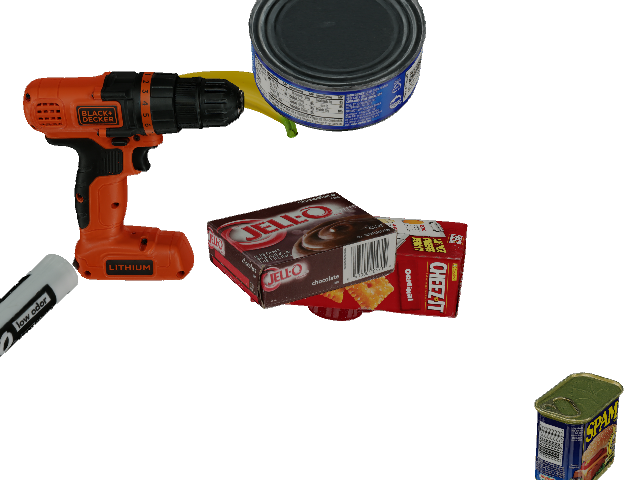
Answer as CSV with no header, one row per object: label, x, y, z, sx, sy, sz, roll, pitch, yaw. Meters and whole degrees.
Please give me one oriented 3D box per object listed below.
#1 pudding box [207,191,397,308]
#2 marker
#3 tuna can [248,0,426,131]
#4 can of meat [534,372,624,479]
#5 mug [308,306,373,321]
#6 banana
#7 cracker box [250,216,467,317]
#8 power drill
pudding box,-0.014,0.004,0.777,0.113,0.039,0.090,-12,28,-27
marker,-0.146,0.049,0.442,0.020,0.020,0.121,0,36,39
tuna can,0.008,-0.095,0.527,0.086,0.086,0.034,0,-35,0
can of meat,0.250,0.188,1.041,0.058,0.084,0.101,14,24,37
mug,0.035,0.064,1.491,0.117,0.081,0.093,18,24,26
banana,-0.108,-0.152,1.130,0.198,0.037,0.069,8,46,19
cracker box,0.046,0.023,1.144,0.214,0.072,0.164,5,15,9
power drill,-0.154,-0.057,0.927,0.184,0.188,0.057,1,29,4
